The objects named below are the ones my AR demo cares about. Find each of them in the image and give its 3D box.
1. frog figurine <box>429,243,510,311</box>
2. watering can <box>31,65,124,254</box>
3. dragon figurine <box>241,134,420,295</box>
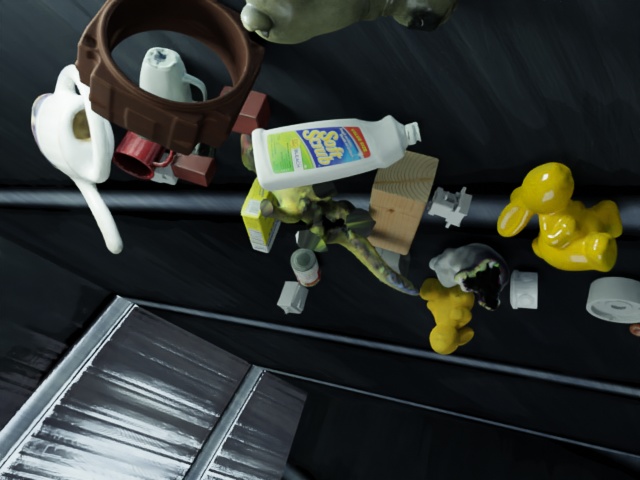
[{"bbox_3d":[0.304,0.056,1.059,0.137,0.121,0.161,18,-167,-15],"label":"frog figurine"},{"bbox_3d":[-0.458,-0.155,0.987,0.226,0.105,0.342,17,116,43],"label":"watering can"},{"bbox_3d":[0.003,-0.048,0.963,0.407,0.122,0.245,41,-175,-15],"label":"dragon figurine"}]
